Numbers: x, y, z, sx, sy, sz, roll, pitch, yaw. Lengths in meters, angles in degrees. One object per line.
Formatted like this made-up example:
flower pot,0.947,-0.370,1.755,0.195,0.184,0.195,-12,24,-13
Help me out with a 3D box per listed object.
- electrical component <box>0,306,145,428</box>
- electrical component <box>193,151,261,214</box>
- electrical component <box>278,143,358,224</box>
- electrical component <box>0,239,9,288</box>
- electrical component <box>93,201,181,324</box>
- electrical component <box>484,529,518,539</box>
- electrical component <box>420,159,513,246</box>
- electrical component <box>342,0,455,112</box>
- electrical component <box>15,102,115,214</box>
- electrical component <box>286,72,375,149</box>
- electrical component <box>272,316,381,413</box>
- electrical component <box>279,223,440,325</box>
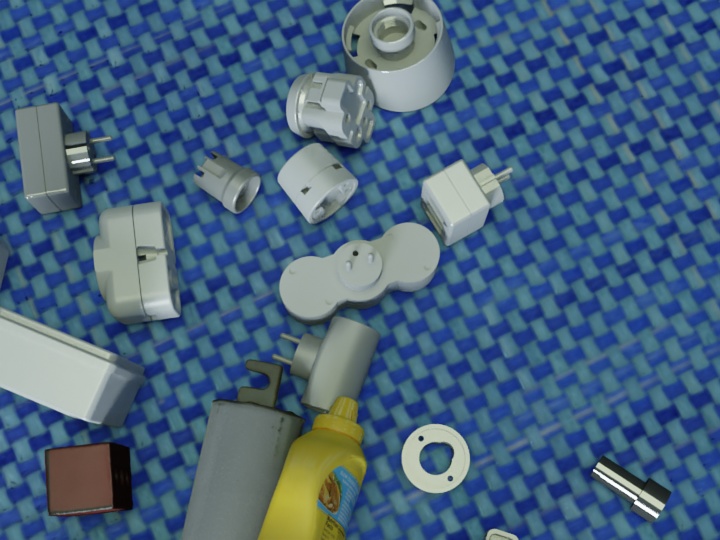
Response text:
electrical component,-0.239,0.080,0.859,0.109,0.108,0.056,21,80,6
electrical component,-0.116,-0.077,0.932,0.046,0.040,0.040,32,79,14
electrical component,-0.037,-0.075,0.924,0.055,0.055,0.047,-39,76,-8
electrical component,-0.350,0.016,0.901,0.078,0.057,0.113,9,76,3
electrical component,-0.188,-0.005,0.907,0.059,0.053,0.095,-8,76,-2
electrical component,0.104,0.243,0.842,0.058,0.057,0.078,17,77,5
electrical component,0.096,-0.065,0.913,0.077,0.065,0.047,-29,78,-6
electrical component,0.033,-0.198,0.960,0.099,0.064,0.099,-4,65,9
electrical component,-0.251,-0.100,0.934,0.076,0.047,0.083,-10,76,-2
electrical component,-0.027,-0.140,0.932,0.057,0.078,0.058,12,76,23
electrical component,-0.033,0.076,0.891,0.079,0.043,0.077,20,77,5
electrical component,0.000,0.000,0.894,0.138,0.073,0.052,-19,77,-4
